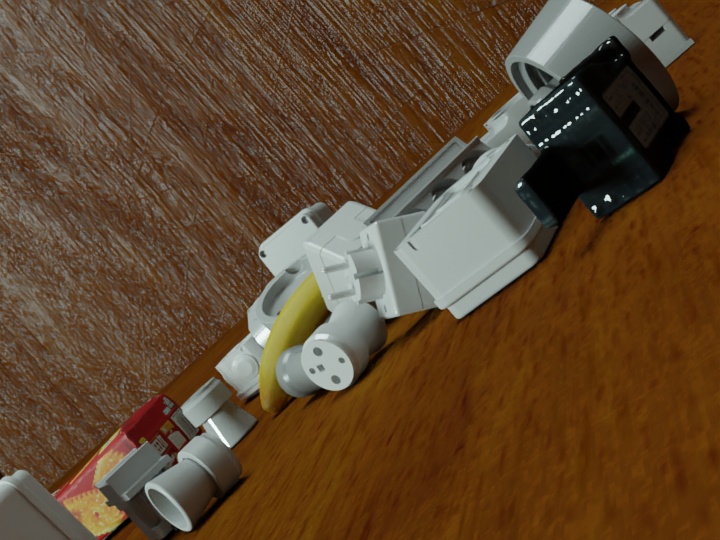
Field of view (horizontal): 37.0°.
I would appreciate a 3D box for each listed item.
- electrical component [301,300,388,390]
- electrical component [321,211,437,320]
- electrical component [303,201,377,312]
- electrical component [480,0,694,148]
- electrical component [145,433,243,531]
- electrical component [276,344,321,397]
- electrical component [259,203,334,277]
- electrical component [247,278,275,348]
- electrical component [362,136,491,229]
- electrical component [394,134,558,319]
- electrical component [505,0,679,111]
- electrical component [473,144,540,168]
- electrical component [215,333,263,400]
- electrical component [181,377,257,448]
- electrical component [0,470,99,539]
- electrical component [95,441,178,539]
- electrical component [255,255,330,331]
[{"bbox_3d":[-0.011,0.053,0.759,0.045,0.045,0.055,-39,6,38],"label":"electrical component"},{"bbox_3d":[0.012,0.002,0.740,0.077,0.065,0.047,-13,-3,-14],"label":"electrical component"},{"bbox_3d":[0.000,0.000,0.887,0.061,0.096,0.062,24,57,38],"label":"electrical component"},{"bbox_3d":[0.190,-0.158,0.949,0.186,0.060,0.105,-41,4,10],"label":"electrical component"},{"bbox_3d":[-0.116,0.147,0.753,0.055,0.045,0.045,-44,5,-32],"label":"electrical component"},{"bbox_3d":[-0.037,0.074,0.821,0.040,0.040,0.046,-45,11,-34],"label":"electrical component"},{"bbox_3d":[-0.040,-0.003,1.105,0.078,0.113,0.057,-38,2,20],"label":"electrical component"},{"bbox_3d":[-0.077,0.051,1.135,0.051,0.080,0.080,-46,2,23],"label":"electrical component"},{"bbox_3d":[0.068,-0.040,0.839,0.121,0.079,0.063,-44,-17,-31],"label":"electrical component"},{"bbox_3d":[0.080,-0.028,0.674,0.078,0.057,0.113,-39,5,31],"label":"electrical component"},{"bbox_3d":[0.142,-0.116,0.690,0.060,0.108,0.108,-48,5,-2],"label":"electrical component"},{"bbox_3d":[0.111,-0.062,0.763,0.055,0.055,0.047,-43,8,-8],"label":"electrical component"},{"bbox_3d":[-0.113,0.099,1.165,0.080,0.051,0.080,-42,4,4],"label":"electrical component"},{"bbox_3d":[-0.126,0.129,0.956,0.045,0.055,0.045,-42,4,4],"label":"electrical component"},{"bbox_3d":[-0.235,0.207,0.769,0.078,0.113,0.057,-38,9,39],"label":"electrical component"},{"bbox_3d":[-0.158,0.167,0.804,0.042,0.063,0.081,-45,5,-27],"label":"electrical component"},{"bbox_3d":[-0.039,0.034,1.027,0.108,0.060,0.108,-29,26,16],"label":"electrical component"}]
